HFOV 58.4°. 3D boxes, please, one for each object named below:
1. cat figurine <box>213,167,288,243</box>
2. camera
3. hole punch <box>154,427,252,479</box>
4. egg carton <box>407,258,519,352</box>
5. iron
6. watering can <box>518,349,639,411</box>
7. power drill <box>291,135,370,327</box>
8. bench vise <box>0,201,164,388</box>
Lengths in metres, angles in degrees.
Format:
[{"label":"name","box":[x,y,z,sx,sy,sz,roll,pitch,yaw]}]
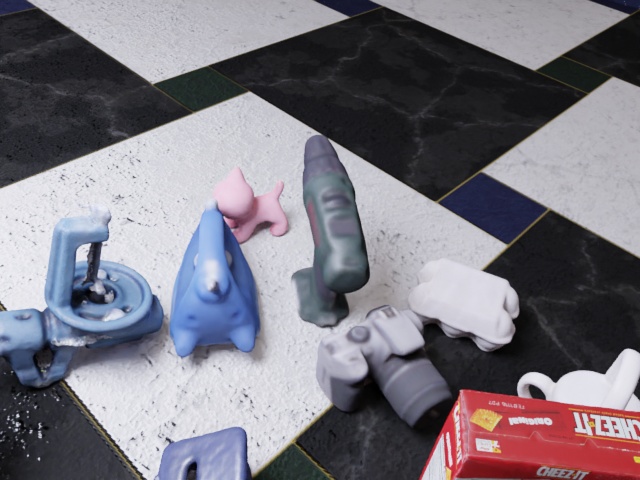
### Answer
[{"label":"cat figurine","box":[-0.112,-0.059,0.883,0.128,0.118,0.067,-14,47,-21]},{"label":"camera","box":[0.086,0.157,0.689,0.143,0.101,0.136,-17,48,-24]},{"label":"hole punch","box":[-0.118,0.251,0.568,0.101,0.091,0.108,1,43,-7]},{"label":"egg carton","box":[0.201,0.089,0.801,0.150,0.069,0.107,20,44,13]},{"label":"iron","box":[-0.144,0.025,0.770,0.119,0.141,0.258,-3,44,-10]},{"label":"watering can","box":[0.302,0.193,0.611,0.172,0.194,0.101,14,43,8]},{"label":"power drill","box":[0.007,0.003,0.765,0.076,0.208,0.229,-5,44,-12]},{"label":"bench vise","box":[-0.283,0.069,0.646,0.121,0.220,0.208,33,49,26]}]
